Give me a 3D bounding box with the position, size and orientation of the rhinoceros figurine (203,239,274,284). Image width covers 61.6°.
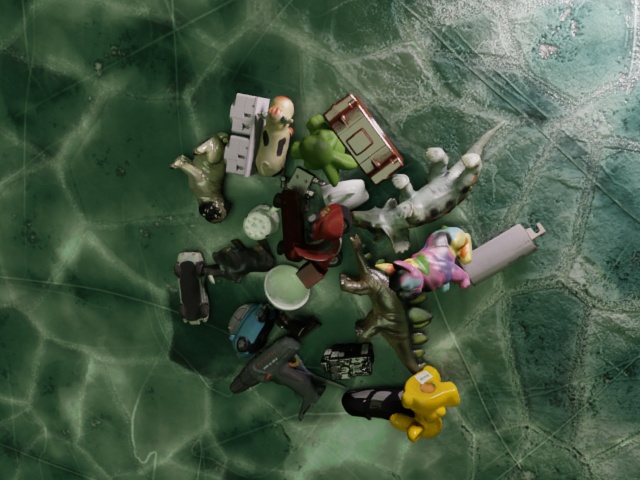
[{"bbox_3d":[-0.212,0.058,1.396,0.190,0.073,0.112,-10,111,9],"label":"rhinoceros figurine"}]

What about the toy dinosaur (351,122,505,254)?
[{"bbox_3d":[0.266,-0.105,1.249,0.405,0.192,0.131,-29,62,0],"label":"toy dinosaur"}]

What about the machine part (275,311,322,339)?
[{"bbox_3d":[-0.059,0.219,1.379,0.084,0.138,0.039,-32,54,18],"label":"machine part"}]

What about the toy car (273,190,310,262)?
[{"bbox_3d":[-0.065,-0.035,1.338,0.089,0.053,0.201,11,121,23],"label":"toy car"}]

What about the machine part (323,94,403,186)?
[{"bbox_3d":[0.102,-0.227,1.211,0.087,0.201,0.201,-37,94,11],"label":"machine part"}]

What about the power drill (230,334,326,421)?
[{"bbox_3d":[-0.102,0.379,1.424,0.207,0.086,0.232,42,102,11],"label":"power drill"}]

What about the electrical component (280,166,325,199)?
[{"bbox_3d":[-0.049,-0.137,1.336,0.102,0.045,0.078,35,107,1],"label":"electrical component"}]

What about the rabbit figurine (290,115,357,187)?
[{"bbox_3d":[0.000,-0.197,1.250,0.159,0.170,0.121,45,106,-1],"label":"rabbit figurine"}]

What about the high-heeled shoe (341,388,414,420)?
[{"bbox_3d":[0.185,0.421,1.421,0.249,0.145,0.086,-7,101,-18],"label":"high-heeled shoe"}]

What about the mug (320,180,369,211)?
[{"bbox_3d":[0.061,-0.110,1.297,0.107,0.109,0.081,-20,77,2],"label":"mug"}]

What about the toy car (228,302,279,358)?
[{"bbox_3d":[-0.186,0.222,1.409,0.103,0.109,0.161,30,97,20],"label":"toy car"}]

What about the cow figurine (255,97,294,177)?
[{"bbox_3d":[-0.110,-0.245,1.282,0.086,0.127,0.194,15,106,3],"label":"cow figurine"}]

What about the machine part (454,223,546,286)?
[{"bbox_3d":[0.421,0.037,1.277,0.243,0.079,0.079,-32,95,14],"label":"machine part"}]

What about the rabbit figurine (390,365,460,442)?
[{"bbox_3d":[0.259,0.423,1.309,0.122,0.162,0.173,28,140,44],"label":"rabbit figurine"}]

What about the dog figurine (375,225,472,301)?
[{"bbox_3d":[0.236,0.049,1.228,0.219,0.108,0.191,10,79,-29],"label":"dog figurine"}]

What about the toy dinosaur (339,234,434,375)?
[{"bbox_3d":[0.178,0.188,1.339,0.199,0.105,0.470,-19,109,9],"label":"toy dinosaur"}]

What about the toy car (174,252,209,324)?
[{"bbox_3d":[-0.341,0.130,1.438,0.074,0.056,0.201,-2,103,4],"label":"toy car"}]

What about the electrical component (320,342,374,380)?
[{"bbox_3d":[0.069,0.308,1.375,0.134,0.115,0.058,-7,96,11],"label":"electrical component"}]

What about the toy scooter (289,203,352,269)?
[{"bbox_3d":[-0.003,-0.004,1.266,0.135,0.075,0.183,-4,128,-19],"label":"toy scooter"}]

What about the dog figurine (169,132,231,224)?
[{"bbox_3d":[-0.259,-0.153,1.352,0.172,0.121,0.190,-29,110,17],"label":"dog figurine"}]
